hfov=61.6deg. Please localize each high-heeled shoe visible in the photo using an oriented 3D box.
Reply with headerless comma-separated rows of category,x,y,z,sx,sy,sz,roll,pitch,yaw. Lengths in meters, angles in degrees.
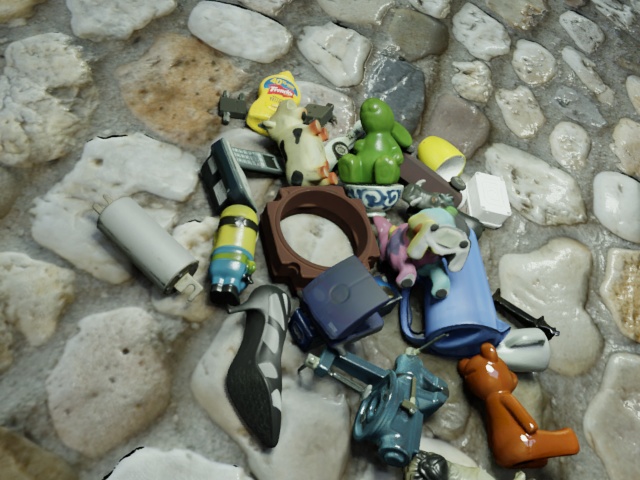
high-heeled shoe,-0.077,0.194,0.870,0.145,0.086,0.248,0,70,-54

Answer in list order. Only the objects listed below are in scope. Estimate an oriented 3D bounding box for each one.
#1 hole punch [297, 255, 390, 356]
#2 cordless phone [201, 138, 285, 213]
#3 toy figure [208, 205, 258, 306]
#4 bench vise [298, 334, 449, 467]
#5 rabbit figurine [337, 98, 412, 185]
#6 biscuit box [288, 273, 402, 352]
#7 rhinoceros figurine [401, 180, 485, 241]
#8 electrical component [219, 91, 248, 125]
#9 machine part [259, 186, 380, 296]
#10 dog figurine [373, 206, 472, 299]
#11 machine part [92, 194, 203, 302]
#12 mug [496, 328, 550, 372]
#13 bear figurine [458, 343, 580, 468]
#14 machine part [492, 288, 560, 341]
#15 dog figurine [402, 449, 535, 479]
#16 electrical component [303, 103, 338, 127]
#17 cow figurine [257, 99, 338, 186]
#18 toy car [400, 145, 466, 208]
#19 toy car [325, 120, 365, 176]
hole punch,0.039,0.099,0.860,0.116,0.092,0.142,-20,54,-26
cordless phone,-0.125,-0.117,1.049,0.184,0.088,0.147,1,55,-42
toy figure,-0.147,0.022,0.931,0.082,0.089,0.180,20,50,-16
bench vise,0.089,0.229,0.861,0.240,0.128,0.224,30,50,-4
rabbit figurine,0.126,-0.199,1.086,0.121,0.170,0.159,7,11,36
biscuit box,0.045,0.125,0.947,0.203,0.062,0.059,-19,64,-30
rhinoceros figurine,0.249,-0.048,1.110,0.190,0.112,0.073,30,54,-8
electrical component,-0.188,-0.286,1.167,0.063,0.021,0.094,6,55,-17
machine part,-0.002,-0.003,1.003,0.201,0.087,0.201,-4,59,-21
dog figurine,0.170,-0.006,0.981,0.108,0.191,0.219,11,26,-18
machine part,-0.287,0.008,0.897,0.243,0.079,0.079,41,53,11
mug,0.359,0.202,0.987,0.107,0.109,0.081,-3,63,-6
bear figurine,0.323,0.279,0.913,0.132,0.120,0.196,6,50,-21
machine part,0.399,0.150,1.058,0.139,0.084,0.039,36,85,17
dog figurine,0.216,0.414,0.807,0.191,0.121,0.172,3,65,8
electrical component,-0.005,-0.270,1.213,0.078,0.045,0.102,10,46,22
cow figurine,-0.047,-0.189,1.075,0.127,0.085,0.195,-16,78,17
toy car,0.223,-0.137,1.174,0.202,0.089,0.053,38,31,10
toy car,0.061,-0.204,1.168,0.056,0.073,0.202,40,53,9
